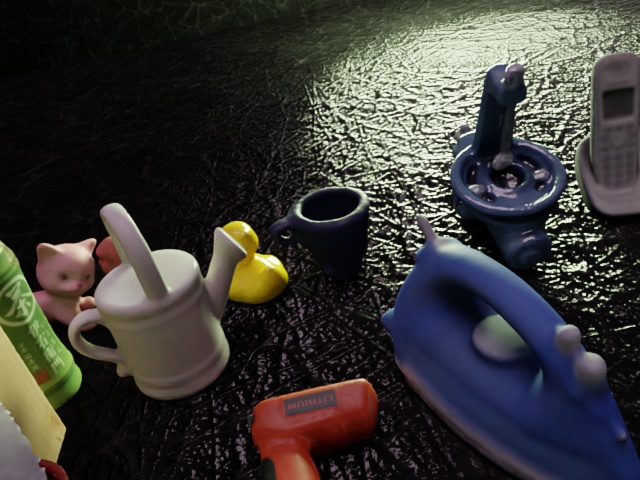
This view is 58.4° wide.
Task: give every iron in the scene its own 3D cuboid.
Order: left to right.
[{"bbox_3d":[0.149,0.082,0.442,0.119,0.142,0.257,-24,34,-18],"label":"iron"}]

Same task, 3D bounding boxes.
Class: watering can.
[{"bbox_3d":[-0.155,0.047,0.553,0.100,0.194,0.173,14,41,36],"label":"watering can"}]

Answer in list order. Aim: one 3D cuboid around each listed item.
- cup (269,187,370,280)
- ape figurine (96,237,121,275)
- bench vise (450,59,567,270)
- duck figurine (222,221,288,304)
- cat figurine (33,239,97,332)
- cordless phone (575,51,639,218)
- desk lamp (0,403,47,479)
[{"bbox_3d":[0.006,0.002,0.662,0.118,0.095,0.091,-19,32,-10],"label":"cup"},{"bbox_3d":[-0.241,0.035,0.699,0.076,0.092,0.077,-12,32,1],"label":"ape figurine"},{"bbox_3d":[0.184,-0.100,0.642,0.122,0.220,0.206,-23,33,-16],"label":"bench vise"},{"bbox_3d":[-0.087,0.020,0.674,0.078,0.086,0.104,-35,38,-31],"label":"duck figurine"},{"bbox_3d":[-0.315,0.053,0.671,0.128,0.118,0.067,-22,33,-15],"label":"cat figurine"},{"bbox_3d":[0.369,-0.123,0.647,0.147,0.185,0.094,-10,32,3],"label":"cordless phone"},{"bbox_3d":[-0.213,0.214,0.290,0.117,0.214,0.204,16,42,38],"label":"desk lamp"}]
